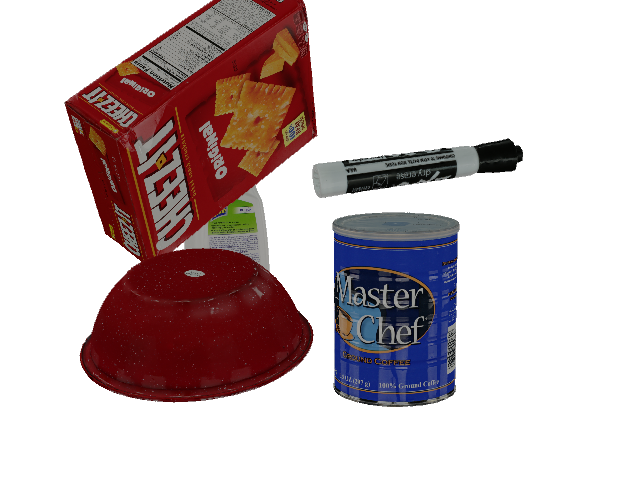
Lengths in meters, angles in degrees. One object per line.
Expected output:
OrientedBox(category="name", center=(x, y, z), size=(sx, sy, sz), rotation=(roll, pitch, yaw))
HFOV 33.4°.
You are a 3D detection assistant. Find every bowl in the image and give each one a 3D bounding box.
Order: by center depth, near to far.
OrientedBox(category="bowl", center=(-0.086, 0.047, 0.732), size=(0.162, 0.055, 0.162), rotation=(-2, 22, 1))

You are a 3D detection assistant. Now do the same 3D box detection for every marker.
OrientedBox(category="marker", center=(0.056, -0.041, 0.598), size=(0.121, 0.020, 0.020), rotation=(-9, 2, -12))

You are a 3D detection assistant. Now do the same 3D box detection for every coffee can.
OrientedBox(category="coffee can", center=(0.061, 0.053, 0.875), size=(0.103, 0.140, 0.103), rotation=(0, 10, 0))

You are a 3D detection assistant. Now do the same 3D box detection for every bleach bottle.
OrientedBox(category="bleach bottle", center=(-0.097, -0.007, 1.164), size=(0.102, 0.251, 0.068), rotation=(-5, 16, -29))

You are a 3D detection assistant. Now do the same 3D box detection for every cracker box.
OrientedBox(category="cracker box", center=(-0.099, -0.102, 0.914), size=(0.072, 0.164, 0.213), rotation=(34, 60, 27))
